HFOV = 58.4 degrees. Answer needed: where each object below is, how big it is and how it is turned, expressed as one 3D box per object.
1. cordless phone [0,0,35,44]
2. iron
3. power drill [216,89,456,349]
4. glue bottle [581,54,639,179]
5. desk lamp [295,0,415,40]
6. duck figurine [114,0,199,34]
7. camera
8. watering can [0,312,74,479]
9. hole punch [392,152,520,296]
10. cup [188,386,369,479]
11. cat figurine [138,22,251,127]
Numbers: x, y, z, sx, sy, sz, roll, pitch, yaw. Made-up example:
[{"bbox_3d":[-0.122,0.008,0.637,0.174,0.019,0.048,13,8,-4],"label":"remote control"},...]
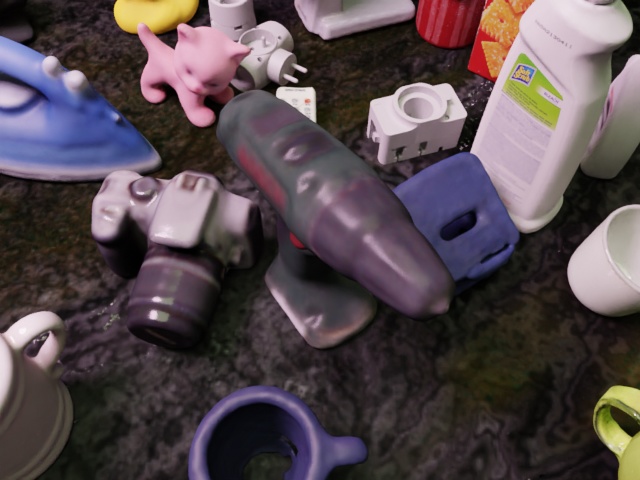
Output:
[{"bbox_3d":[-0.405,-0.284,0.605,0.094,0.185,0.148,38,66,19],"label":"cordless phone"},{"bbox_3d":[-0.286,-0.143,0.552,0.258,0.141,0.119,14,61,7],"label":"iron"},{"bbox_3d":[0.004,0.002,0.435,0.076,0.208,0.229,-32,65,-17],"label":"power drill"},{"bbox_3d":[0.296,-0.136,0.540,0.037,0.173,0.078,11,60,6],"label":"glue bottle"},{"bbox_3d":[0.008,-0.339,0.628,0.203,0.213,0.117,-17,62,-10],"label":"desk lamp"},{"bbox_3d":[-0.199,-0.301,0.676,0.104,0.086,0.077,-18,62,-11],"label":"duck figurine"},{"bbox_3d":[-0.132,0.014,0.488,0.143,0.101,0.137,9,60,4],"label":"camera"},{"bbox_3d":[-0.252,0.110,0.376,0.100,0.194,0.173,20,62,11],"label":"watering can"},{"bbox_3d":[0.118,-0.010,0.512,0.109,0.091,0.101,-29,65,-17],"label":"hole punch"},{"bbox_3d":[-0.027,0.160,0.409,0.118,0.095,0.091,-3,60,-3],"label":"cup"},{"bbox_3d":[-0.134,-0.185,0.592,0.127,0.118,0.067,27,63,14],"label":"cat figurine"}]
